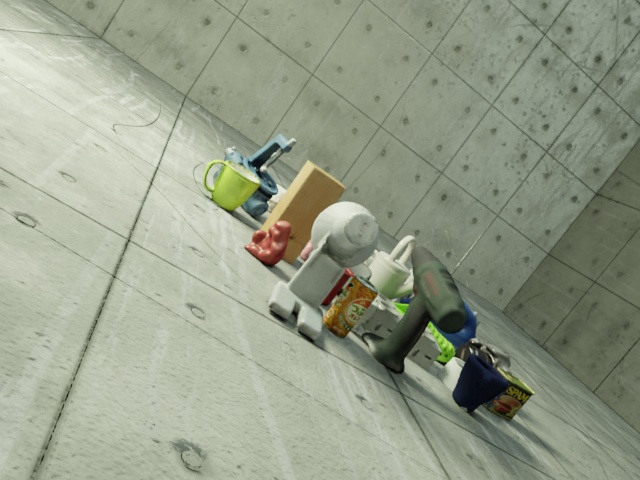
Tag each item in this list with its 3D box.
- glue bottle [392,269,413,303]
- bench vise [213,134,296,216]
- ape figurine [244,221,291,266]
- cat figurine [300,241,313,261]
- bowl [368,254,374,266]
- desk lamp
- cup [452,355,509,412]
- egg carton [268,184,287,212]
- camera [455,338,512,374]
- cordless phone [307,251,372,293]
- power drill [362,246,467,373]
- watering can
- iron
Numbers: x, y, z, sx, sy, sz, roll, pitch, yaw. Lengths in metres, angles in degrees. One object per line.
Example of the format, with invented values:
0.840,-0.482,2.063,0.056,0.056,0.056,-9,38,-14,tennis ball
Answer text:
0.267,0.111,1.650,0.037,0.173,0.078,42,10,33,glue bottle
-0.168,-0.198,1.461,0.207,0.219,0.122,38,9,14,bench vise
-0.092,0.001,1.130,0.076,0.092,0.077,31,10,-30,ape figurine
0.013,0.005,1.421,0.128,0.117,0.067,26,13,-49,cat figurine
0.155,0.084,1.686,0.167,0.074,0.167,35,9,-6,bowl
0.021,0.036,0.974,0.118,0.213,0.203,35,9,-6,desk lamp
0.302,0.288,1.110,0.091,0.095,0.118,38,9,14,cup
-0.114,-0.110,1.703,0.107,0.069,0.150,34,9,-12,egg carton
0.387,0.290,1.403,0.137,0.100,0.142,31,10,-30,camera
0.073,0.025,1.324,0.147,0.185,0.094,41,10,29,cordless phone
0.174,0.132,1.071,0.076,0.208,0.229,32,10,-25,power drill
0.190,0.077,1.468,0.173,0.194,0.101,37,9,6,watering can
0.344,0.211,1.523,0.259,0.141,0.118,32,9,-22,iron
